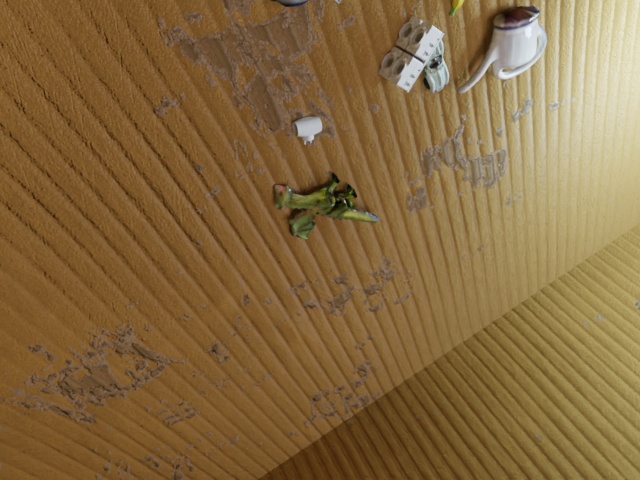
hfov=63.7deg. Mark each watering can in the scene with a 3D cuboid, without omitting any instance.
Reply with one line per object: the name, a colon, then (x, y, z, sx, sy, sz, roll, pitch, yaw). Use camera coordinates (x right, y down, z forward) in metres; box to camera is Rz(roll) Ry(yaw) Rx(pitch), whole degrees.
watering can: (0.586, -0.609, 1.641, 0.349, 0.106, 0.219, -26, 132, -12)

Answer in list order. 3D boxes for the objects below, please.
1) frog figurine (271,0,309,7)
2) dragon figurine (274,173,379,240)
frog figurine: (-0.071, -0.638, 1.205, 0.137, 0.126, 0.155, -6, 141, -4)
dragon figurine: (0.005, -0.086, 1.713, 0.240, 0.125, 0.405, -35, 136, 21)
